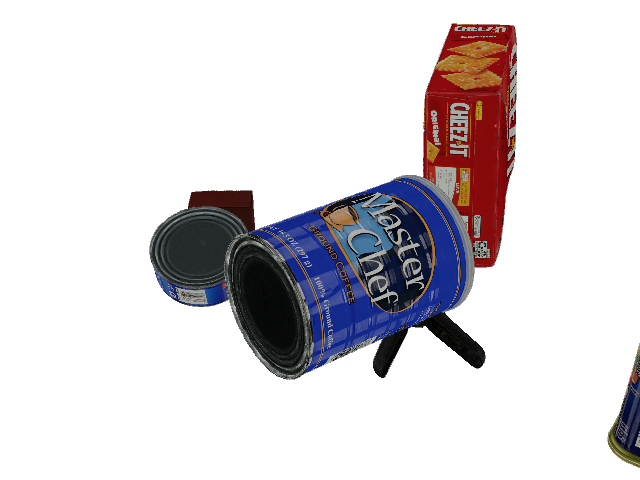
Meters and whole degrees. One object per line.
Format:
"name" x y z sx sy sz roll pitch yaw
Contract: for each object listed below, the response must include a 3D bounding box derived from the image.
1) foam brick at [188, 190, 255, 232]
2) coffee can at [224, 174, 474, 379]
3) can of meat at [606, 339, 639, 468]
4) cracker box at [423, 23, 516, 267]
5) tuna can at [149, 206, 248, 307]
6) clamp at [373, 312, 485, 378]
"foam brick" -0.119 -0.027 1.286 0.078 0.053 0.051 -2 27 1
"coffee can" 0.020 0.023 0.734 0.140 0.103 0.103 -21 11 -30
"can of meat" 0.232 0.088 0.690 0.057 0.084 0.101 22 38 24
"cracker box" 0.142 -0.094 0.989 0.072 0.164 0.213 4 27 13
"tuna can" -0.101 0.014 0.914 0.086 0.086 0.034 0 -37 3
"clamp" 0.116 0.082 1.179 0.120 0.171 0.039 5 -43 -5
